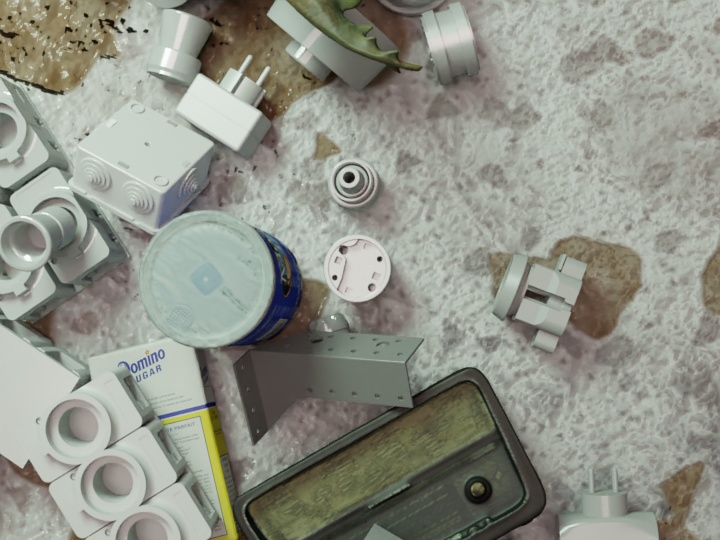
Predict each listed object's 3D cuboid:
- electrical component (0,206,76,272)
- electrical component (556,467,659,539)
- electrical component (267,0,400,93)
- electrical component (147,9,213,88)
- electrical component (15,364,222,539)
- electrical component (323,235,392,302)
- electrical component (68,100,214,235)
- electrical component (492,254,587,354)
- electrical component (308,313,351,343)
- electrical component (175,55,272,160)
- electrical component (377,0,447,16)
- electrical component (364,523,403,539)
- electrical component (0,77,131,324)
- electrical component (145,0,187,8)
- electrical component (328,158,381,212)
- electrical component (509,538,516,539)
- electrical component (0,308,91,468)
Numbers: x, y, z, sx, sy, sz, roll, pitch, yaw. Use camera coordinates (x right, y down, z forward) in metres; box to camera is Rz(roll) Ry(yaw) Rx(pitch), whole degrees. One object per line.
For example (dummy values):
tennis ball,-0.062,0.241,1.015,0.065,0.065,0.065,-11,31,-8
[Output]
electrical component,-0.252,-0.028,0.851,0.044,0.065,0.044,2,105,7
electrical component,0.197,0.199,0.865,0.077,0.044,0.079,-2,86,6
electrical component,-0.027,-0.190,0.882,0.108,0.108,0.060,41,98,7
electrical component,-0.155,-0.190,0.923,0.045,0.045,0.055,17,89,7
electrical component,-0.188,0.162,0.842,0.089,0.062,0.150,-32,90,0
electrical component,0.000,0.000,0.895,0.055,0.047,0.055,0,87,6
electrical component,-0.180,-0.088,0.894,0.100,0.099,0.048,28,134,6
electrical component,0.143,0.021,0.875,0.057,0.058,0.078,21,90,4
electrical component,-0.020,0.069,0.900,0.035,0.035,0.061,-18,87,5
electrical component,-0.105,-0.145,0.914,0.066,0.047,0.076,33,90,7
electrical component,0.043,-0.259,0.904,0.080,0.051,0.080,0,87,6
electrical component,0.013,0.236,0.774,0.057,0.113,0.078,29,90,8
electrical component,-0.298,-0.061,0.922,0.105,0.060,0.186,-34,84,3
electrical component,-0.122,-0.252,0.901,0.138,0.073,0.052,-9,127,4
electrical component,-0.006,-0.072,0.892,0.043,0.062,0.043,0,86,6
electrical component,0.108,0.253,0.873,0.065,0.044,0.044,-33,84,8
electrical component,-0.311,0.087,0.914,0.150,0.062,0.089,32,90,7
